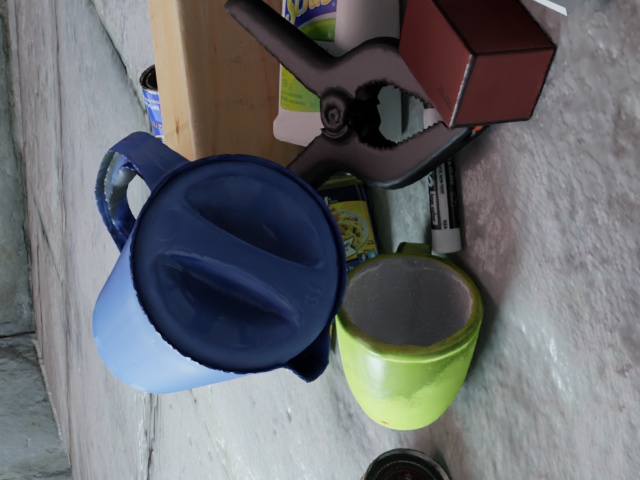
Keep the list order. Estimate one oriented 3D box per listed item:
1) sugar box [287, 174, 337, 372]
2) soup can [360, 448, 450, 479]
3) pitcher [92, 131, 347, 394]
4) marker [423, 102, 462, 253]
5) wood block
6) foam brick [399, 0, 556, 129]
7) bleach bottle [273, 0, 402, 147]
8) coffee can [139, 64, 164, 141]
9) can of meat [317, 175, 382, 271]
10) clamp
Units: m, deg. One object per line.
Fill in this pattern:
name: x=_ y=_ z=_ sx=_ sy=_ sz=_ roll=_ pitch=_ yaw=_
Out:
sugar box: x=-0.019 y=0.014 z=0.923 sx=0.093 sy=0.048 sz=0.176 roll=-128 pitch=39 yaw=-55
soup can: x=0.050 y=0.203 z=0.777 sx=0.102 sy=0.068 sz=0.068 roll=113 pitch=144 yaw=-55
pitcher: x=-0.091 y=0.031 z=0.727 sx=0.243 sy=0.144 sz=0.149 roll=146 pitch=129 yaw=-65
marker: x=0.077 y=-0.052 z=0.683 sx=0.020 sy=0.020 sz=0.121 roll=-168 pitch=71 yaw=-68
wood block: x=-0.077 y=-0.140 z=0.836 sx=0.091 sy=0.090 sz=0.206 roll=175 pitch=88 yaw=-69
foam brick: x=0.085 y=-0.107 z=0.597 sx=0.053 sy=0.051 sz=0.078 roll=101 pitch=152 yaw=-45
bleach bottle: x=0.011 y=-0.192 z=0.738 sx=0.103 sy=0.067 sz=0.251 roll=18 pitch=113 yaw=54
coffee can: x=-0.095 y=-0.091 z=0.958 sx=0.103 sy=0.102 sz=0.140 roll=-133 pitch=26 yaw=-57
can of meat: x=-0.005 y=0.001 z=0.804 sx=0.058 sy=0.102 sz=0.084 roll=153 pitch=105 yaw=-68
clamp: x=0.014 y=-0.091 z=0.686 sx=0.210 sy=0.036 sz=0.164 roll=-3 pitch=98 yaw=42
